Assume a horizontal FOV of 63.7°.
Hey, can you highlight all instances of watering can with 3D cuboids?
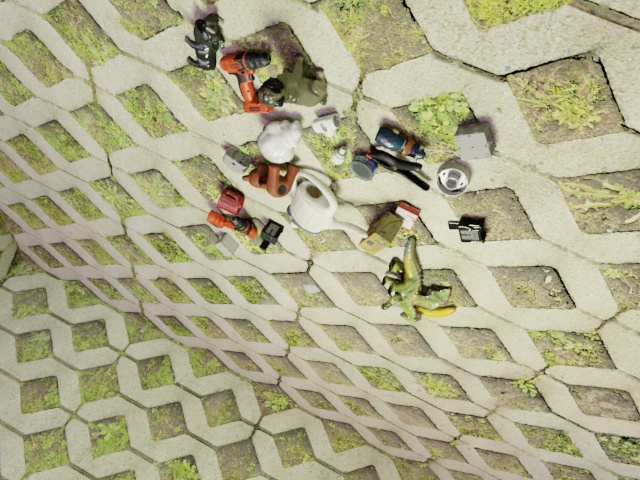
[{"bbox_3d":[0.005,-0.090,1.786,0.350,0.105,0.219,47,143,11],"label":"watering can"}]

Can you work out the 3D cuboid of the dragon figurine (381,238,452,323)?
[{"bbox_3d":[0.363,0.169,1.886,0.242,0.125,0.401,15,131,-7],"label":"dragon figurine"}]

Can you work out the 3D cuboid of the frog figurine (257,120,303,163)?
[{"bbox_3d":[-0.120,-0.314,1.639,0.159,0.124,0.136,1,115,50],"label":"frog figurine"}]
